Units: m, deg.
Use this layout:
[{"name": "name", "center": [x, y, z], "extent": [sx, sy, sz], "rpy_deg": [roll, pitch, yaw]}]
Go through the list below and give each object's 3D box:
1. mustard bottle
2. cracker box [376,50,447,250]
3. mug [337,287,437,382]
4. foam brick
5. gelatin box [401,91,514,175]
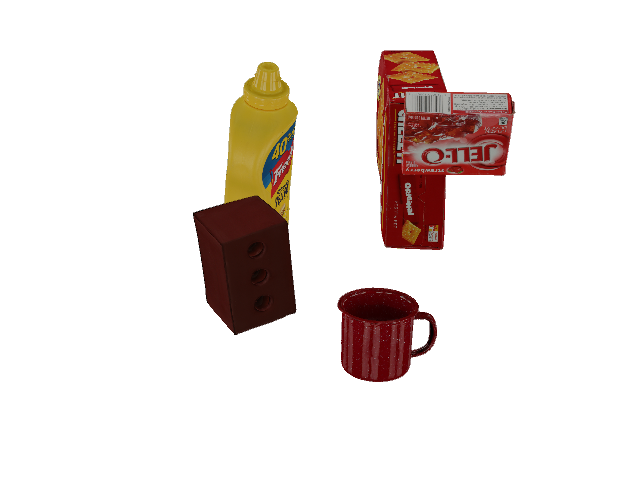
[{"name": "mustard bottle", "center": [-0.055, -0.078, 0.991], "extent": [0.058, 0.192, 0.096], "rpy_deg": [18, 39, 14]}, {"name": "cracker box", "center": [0.099, -0.107, 1.183], "extent": [0.072, 0.164, 0.213], "rpy_deg": [0, 24, 2]}, {"name": "mug", "center": [0.077, 0.110, 1.236], "extent": [0.117, 0.081, 0.093], "rpy_deg": [-2, 22, -8]}, {"name": "foam brick", "center": [-0.054, 0.016, 0.764], "extent": [0.052, 0.078, 0.051], "rpy_deg": [-19, 32, -22]}, {"name": "gelatin box", "center": [0.113, -0.088, 0.887], "extent": [0.089, 0.030, 0.073], "rpy_deg": [2, -39, 4]}]
